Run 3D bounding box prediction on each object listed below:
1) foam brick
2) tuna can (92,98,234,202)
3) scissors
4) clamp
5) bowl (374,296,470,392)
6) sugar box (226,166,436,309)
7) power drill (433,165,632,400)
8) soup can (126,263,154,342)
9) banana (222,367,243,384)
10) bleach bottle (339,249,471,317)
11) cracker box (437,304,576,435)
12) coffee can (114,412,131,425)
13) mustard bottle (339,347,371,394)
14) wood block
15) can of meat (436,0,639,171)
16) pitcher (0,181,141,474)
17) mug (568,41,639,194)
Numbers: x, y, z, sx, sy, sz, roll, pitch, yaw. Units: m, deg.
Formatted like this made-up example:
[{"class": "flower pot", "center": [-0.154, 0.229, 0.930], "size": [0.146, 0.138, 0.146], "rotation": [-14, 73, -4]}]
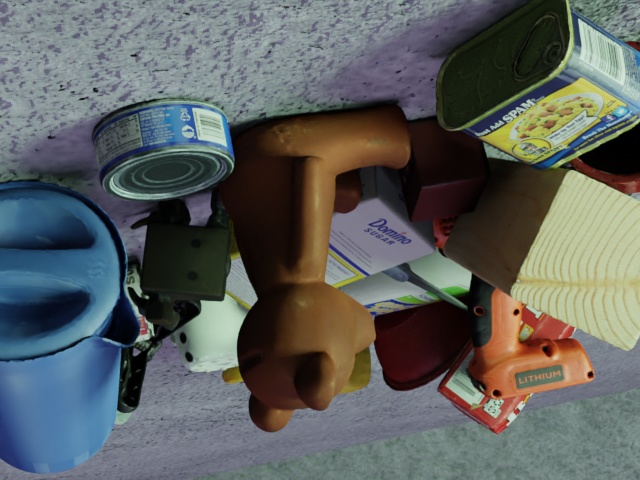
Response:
[{"class": "foam brick", "center": [0.088, -0.052, 0.774], "size": [0.051, 0.053, 0.078], "rotation": [-11, 162, -4]}, {"class": "tuna can", "center": [-0.097, -0.054, 0.666], "size": [0.086, 0.034, 0.086], "rotation": [-11, 163, -4]}, {"class": "scissors", "center": [0.050, 0.027, 0.956], "size": [0.096, 0.016, 0.201], "rotation": [-10, 146, 34]}, {"class": "clamp", "center": [-0.173, 0.104, 1.000], "size": [0.039, 0.120, 0.172], "rotation": [42, 159, -15]}, {"class": "bowl", "center": [0.107, 0.078, 1.122], "size": [0.055, 0.162, 0.162], "rotation": [43, 137, -18]}, {"class": "sugar box", "center": [-0.006, 0.001, 0.858], "size": [0.176, 0.048, 0.093], "rotation": [-23, 141, 26]}, {"class": "power drill", "center": [0.183, 0.032, 0.904], "size": [0.184, 0.187, 0.057], "rotation": [-11, -168, -2]}, {"class": "soup can", "center": [-0.198, 0.061, 0.915], "size": [0.102, 0.068, 0.068], "rotation": [-10, 163, -8]}, {"class": "banana", "center": [-0.043, 0.111, 1.058], "size": [0.069, 0.037, 0.198], "rotation": [-23, 177, -24]}, {"class": "bleach bottle", "center": [0.056, 0.046, 1.060], "size": [0.251, 0.068, 0.102], "rotation": [-19, 163, 29]}, {"class": "cracker box", "center": [0.197, 0.110, 1.059], "size": [0.164, 0.072, 0.213], "rotation": [-53, 164, -3]}, {"class": "coffee can", "center": [-0.279, 0.155, 1.108], "size": [0.140, 0.103, 0.102], "rotation": [-14, 163, 8]}, {"class": "mustard bottle", "center": [-0.028, 0.127, 1.204], "size": [0.191, 0.096, 0.058], "rotation": [4, 158, -43]}, {"class": "wood block", "center": [0.164, 0.002, 0.758], "size": [0.090, 0.090, 0.206], "rotation": [25, -176, -8]}, {"class": "can of meat", "center": [0.134, -0.090, 0.635], "size": [0.083, 0.057, 0.102], "rotation": [22, 146, -33]}, {"class": "pitcher", "center": [-0.212, 0.072, 0.765], "size": [0.144, 0.149, 0.243], "rotation": [-14, 151, -18]}, {"class": "mug", "center": [0.214, -0.071, 0.710], "size": [0.117, 0.093, 0.081], "rotation": [28, -178, 20]}]
